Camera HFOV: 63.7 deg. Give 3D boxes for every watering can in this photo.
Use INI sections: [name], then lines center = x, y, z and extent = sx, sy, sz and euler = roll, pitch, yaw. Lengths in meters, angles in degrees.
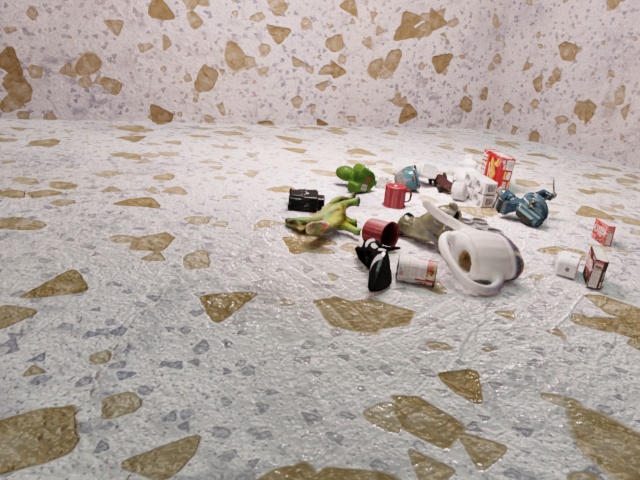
[watering can]
center = 0.423, 0.009, 1.430
extent = 0.224, 0.101, 0.356
euler = 3, 46, -20

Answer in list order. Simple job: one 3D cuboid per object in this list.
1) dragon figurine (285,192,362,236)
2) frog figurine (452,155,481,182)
[dragon figurine]
center = 0.005, -0.085, 1.682
extent = 0.243, 0.121, 0.414
euler = -5, 14, -6
[frog figurine]
center = 0.662, -0.297, 2.298
extent = 0.123, 0.157, 0.139
euler = -13, 28, -39
